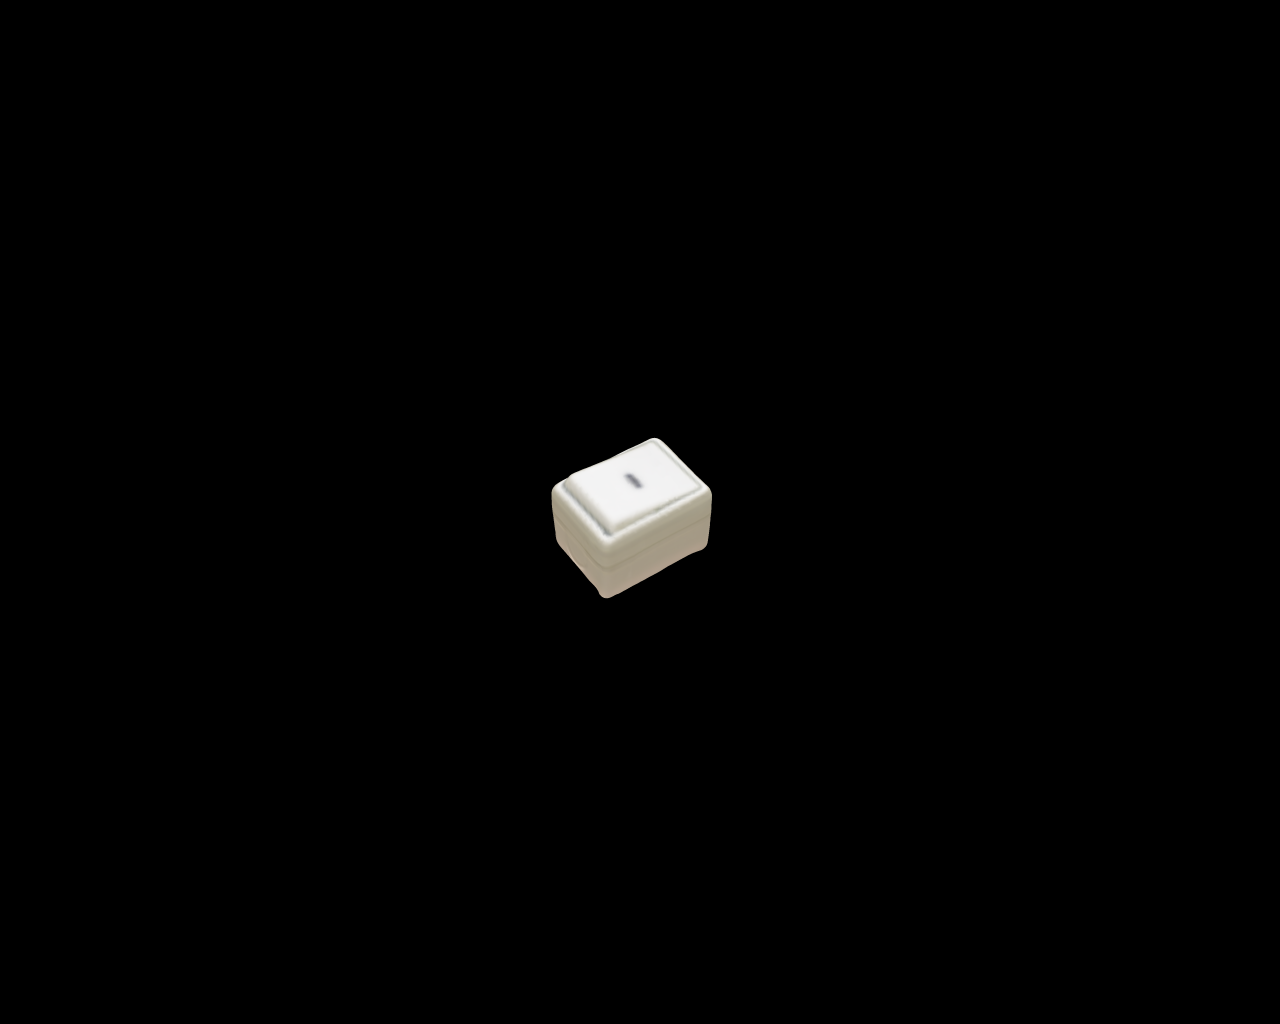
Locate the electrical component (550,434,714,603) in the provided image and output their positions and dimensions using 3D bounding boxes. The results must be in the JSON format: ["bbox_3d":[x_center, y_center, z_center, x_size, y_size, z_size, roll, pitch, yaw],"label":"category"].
[{"bbox_3d":[0.001,-0.003,0.650,0.096,0.061,0.062,-27,53,-22],"label":"electrical component"}]
